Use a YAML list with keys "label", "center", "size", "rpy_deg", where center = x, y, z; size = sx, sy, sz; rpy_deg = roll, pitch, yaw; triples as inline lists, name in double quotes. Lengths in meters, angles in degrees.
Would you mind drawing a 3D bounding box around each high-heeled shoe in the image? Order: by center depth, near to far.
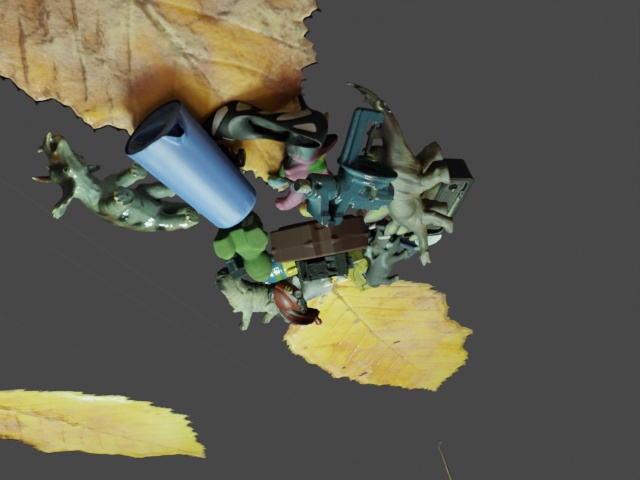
- label: "high-heeled shoe"
  center: [-0.108, -0.193, 0.998]
  size: [0.249, 0.145, 0.086]
  rpy_deg: [-19, 145, 6]

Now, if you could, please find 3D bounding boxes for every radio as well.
- label: "radio"
  center: [0.277, -0.099, 1.326]
  size: [0.131, 0.073, 0.229]
  rpy_deg: [-3, 145, -14]

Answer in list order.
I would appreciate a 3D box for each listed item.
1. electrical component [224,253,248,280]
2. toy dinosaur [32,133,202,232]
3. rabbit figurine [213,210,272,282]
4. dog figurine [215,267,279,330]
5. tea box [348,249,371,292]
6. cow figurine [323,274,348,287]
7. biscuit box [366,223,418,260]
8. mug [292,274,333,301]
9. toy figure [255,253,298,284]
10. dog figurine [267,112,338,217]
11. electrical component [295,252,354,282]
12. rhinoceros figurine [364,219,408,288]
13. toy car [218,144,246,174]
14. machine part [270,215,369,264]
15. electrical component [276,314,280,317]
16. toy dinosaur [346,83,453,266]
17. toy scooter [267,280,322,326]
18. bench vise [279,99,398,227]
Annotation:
- label: "electrical component"
  center: [-0.207, 0.061, 1.357]
  size: [0.048, 0.074, 0.119]
  rpy_deg: [-24, -177, 17]
- label: "toy dinosaur"
  center: [-0.390, -0.075, 1.115]
  size: [0.192, 0.131, 0.404]
  rpy_deg: [-11, 157, 28]
- label: "rabbit figurine"
  center: [-0.172, 0.020, 1.273]
  size: [0.121, 0.159, 0.170]
  rpy_deg: [-22, 124, 0]
- label: "dog figurine"
  center: [-0.192, 0.137, 1.504]
  size: [0.172, 0.121, 0.190]
  rpy_deg: [-29, 135, -19]
- label: "tea box"
  center: [0.107, 0.062, 1.486]
  size: [0.068, 0.098, 0.169]
  rpy_deg: [-21, 147, 12]
- label: "cow figurine"
  center: [0.032, 0.074, 1.486]
  size: [0.068, 0.098, 0.167]
  rpy_deg: [-17, 179, 3]
- label: "biscuit box"
  center: [0.180, -0.003, 1.448]
  size: [0.202, 0.059, 0.063]
  rpy_deg: [18, 134, -37]
- label: "mug"
  center: [-0.016, 0.124, 1.561]
  size: [0.107, 0.081, 0.109]
  rpy_deg: [-10, 142, -24]
- label: "toy figure"
  center: [-0.092, 0.063, 1.440]
  size: [0.180, 0.082, 0.089]
  rpy_deg: [-23, 165, 3]
- label: "dog figurine"
  center: [-0.009, -0.156, 1.126]
  size: [0.191, 0.108, 0.219]
  rpy_deg: [11, 137, -30]
- label: "electrical component"
  center: [0.014, 0.065, 1.338]
  size: [0.134, 0.058, 0.115]
  rpy_deg: [-10, -178, -14]
- label: "rhinoceros figurine"
  center: [0.158, 0.033, 1.366]
  size: [0.112, 0.073, 0.190]
  rpy_deg: [-6, 125, -19]
- label: "toy car"
  center: [-0.194, -0.135, 1.139]
  size: [0.089, 0.053, 0.202]
  rpy_deg: [8, 145, 6]
- label: "machine part"
  center: [-0.003, -0.004, 1.279]
  size: [0.201, 0.087, 0.201]
  rpy_deg: [-10, -179, 43]
- label: "electrical component"
  center: [-0.107, 0.203, 1.673]
  size: [0.078, 0.045, 0.102]
  rpy_deg: [41, 121, -17]
- label: "toy dinosaur"
  center: [0.173, -0.128, 1.143]
  size: [0.199, 0.105, 0.470]
  rpy_deg: [-15, 122, 5]
- label: "toy scooter"
  center: [-0.063, 0.185, 1.489]
  size: [0.135, 0.075, 0.183]
  rpy_deg: [14, 143, 31]
- label: "bench vise"
  center: [0.060, -0.146, 1.003]
  size: [0.223, 0.129, 0.240]
  rpy_deg: [7, 113, -23]
